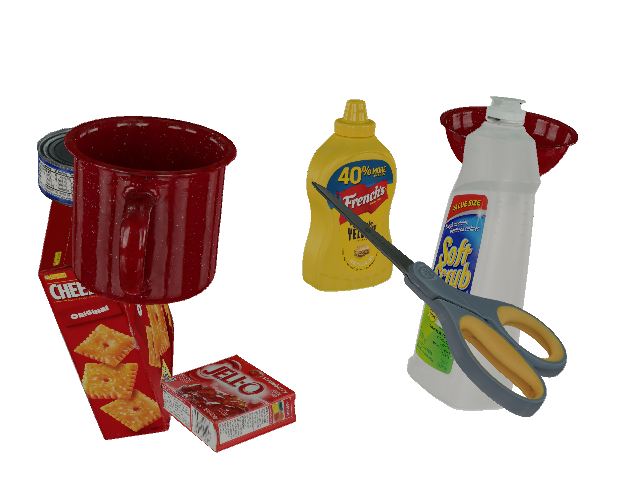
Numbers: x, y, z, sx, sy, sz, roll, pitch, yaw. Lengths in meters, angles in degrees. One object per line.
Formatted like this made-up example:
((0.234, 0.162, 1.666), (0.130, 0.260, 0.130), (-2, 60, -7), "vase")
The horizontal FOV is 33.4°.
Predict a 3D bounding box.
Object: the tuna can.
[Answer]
((-0.170, -0.055, 0.805), (0.086, 0.034, 0.086), (5, 26, -3), "tuna can")

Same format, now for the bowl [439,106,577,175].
((0.217, -0.110, 1.255), (0.162, 0.055, 0.162), (5, 23, -2), "bowl")

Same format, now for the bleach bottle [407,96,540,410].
((0.131, 0.007, 0.880), (0.068, 0.251, 0.103), (1, 14, -22), "bleach bottle")

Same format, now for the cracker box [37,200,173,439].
((-0.190, 0.051, 0.986), (0.072, 0.214, 0.164), (-8, 40, 0), "cracker box")

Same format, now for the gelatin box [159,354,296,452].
((-0.073, 0.124, 0.834), (0.073, 0.030, 0.089), (-15, 24, -32), "gelatin box")

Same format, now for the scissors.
((0.081, 0.028, 0.677), (0.096, 0.016, 0.202), (-6, 48, -43), "scissors")

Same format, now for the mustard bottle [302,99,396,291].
((0.032, -0.047, 1.086), (0.096, 0.192, 0.058), (-7, 19, -27), "mustard bottle")

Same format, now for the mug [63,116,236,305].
((-0.095, -0.012, 0.584), (0.093, 0.081, 0.117), (4, 24, -7), "mug")
